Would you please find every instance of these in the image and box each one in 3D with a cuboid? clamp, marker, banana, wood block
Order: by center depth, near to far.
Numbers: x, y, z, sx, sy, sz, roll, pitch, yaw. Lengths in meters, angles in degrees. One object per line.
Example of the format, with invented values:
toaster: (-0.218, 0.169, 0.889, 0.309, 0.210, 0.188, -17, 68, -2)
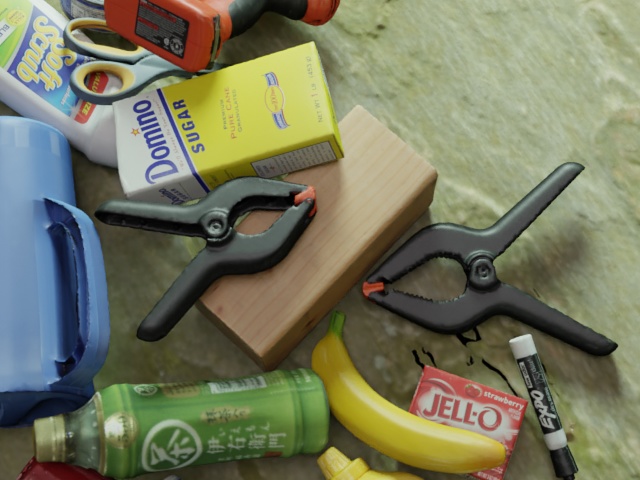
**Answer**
clamp: (-0.080, 0.007, 0.814, 0.171, 0.039, 0.120, -14, 73, 0)
banana: (0.054, 0.132, 0.843, 0.198, 0.037, 0.069, 38, 92, 33)
marker: (0.181, 0.136, 0.859, 0.020, 0.020, 0.121, -19, 87, -3)
wood block: (-0.005, 0.001, 0.881, 0.090, 0.091, 0.206, 42, 79, 12)
clamp: (0.142, 0.037, 0.893, 0.210, 0.036, 0.164, -15, 80, 0)

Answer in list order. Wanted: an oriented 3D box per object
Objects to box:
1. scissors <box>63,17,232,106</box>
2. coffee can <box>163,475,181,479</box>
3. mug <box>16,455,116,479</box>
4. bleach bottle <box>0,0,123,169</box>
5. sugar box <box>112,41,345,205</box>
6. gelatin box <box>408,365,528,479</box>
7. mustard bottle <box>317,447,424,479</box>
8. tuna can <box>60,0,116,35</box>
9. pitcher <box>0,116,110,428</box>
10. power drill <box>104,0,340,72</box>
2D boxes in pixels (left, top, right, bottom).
scissors: (-0.129, -0.139, 0.930, 0.201, 0.016, 0.096, 18, 57, -9)
coffee can: (-0.077, 0.256, 0.804, 0.140, 0.103, 0.102, 27, 77, 9)
mug: (-0.195, 0.210, 0.817, 0.081, 0.117, 0.093, 32, 78, 5)
bleach bottle: (-0.225, -0.145, 0.948, 0.251, 0.068, 0.102, 34, 70, 7)
sugar box: (-0.076, -0.089, 0.858, 0.176, 0.048, 0.093, -15, 63, 6)
gelatin box: (0.114, 0.151, 0.864, 0.089, 0.030, 0.073, 20, 75, 7)
mustard bottle: (0.066, 0.239, 0.826, 0.096, 0.058, 0.192, -41, 77, -5)
tuna can: (-0.192, -0.227, 0.966, 0.086, 0.034, 0.086, 7, 51, -9)
pitcher: (-0.245, 0.024, 0.862, 0.149, 0.145, 0.243, -4, 71, -9)
power drill: (-0.098, -0.221, 0.922, 0.185, 0.057, 0.187, 28, 41, 19)
